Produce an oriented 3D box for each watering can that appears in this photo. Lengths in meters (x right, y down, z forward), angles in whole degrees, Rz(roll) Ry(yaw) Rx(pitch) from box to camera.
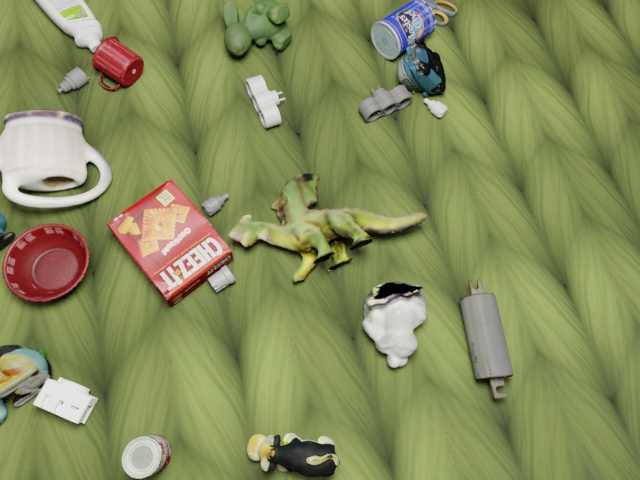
[{"bbox_3d":[-0.620,-0.170,1.072,0.348,0.102,0.228,-2,67,-29],"label":"watering can"}]

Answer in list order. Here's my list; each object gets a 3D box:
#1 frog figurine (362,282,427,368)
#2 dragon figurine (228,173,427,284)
[{"bbox_3d":[0.158,0.172,1.060,0.138,0.123,0.157,-19,108,-22],"label":"frog figurine"},{"bbox_3d":[0.003,-0.057,1.125,0.413,0.119,0.247,-22,65,-16],"label":"dragon figurine"}]
